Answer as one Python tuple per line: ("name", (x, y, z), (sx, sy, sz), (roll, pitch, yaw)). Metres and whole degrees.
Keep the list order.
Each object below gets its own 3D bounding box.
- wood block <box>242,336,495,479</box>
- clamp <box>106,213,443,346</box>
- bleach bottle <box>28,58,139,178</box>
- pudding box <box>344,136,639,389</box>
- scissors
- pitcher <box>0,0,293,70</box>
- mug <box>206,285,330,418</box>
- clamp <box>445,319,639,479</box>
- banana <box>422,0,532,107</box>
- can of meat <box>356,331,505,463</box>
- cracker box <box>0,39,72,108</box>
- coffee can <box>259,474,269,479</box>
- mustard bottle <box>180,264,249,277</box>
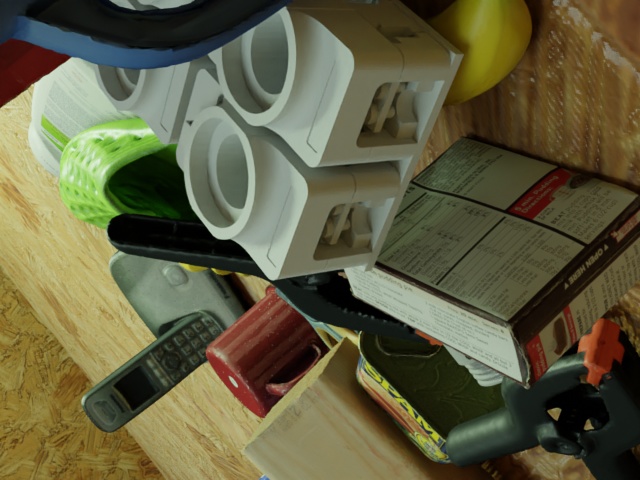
("wood block", (0.055, 0.182, 0.777), (0.206, 0.090, 0.090), (44, -163, 0))
("clamp", (-0.004, 0.001, 0.617), (0.209, 0.036, 0.165), (26, 143, -15))
("bleach bottle", (-0.171, -0.099, 0.784), (0.102, 0.068, 0.251), (43, 153, -12))
("pudding box", (0.075, 0.004, 0.464), (0.114, 0.090, 0.039), (25, 149, 49))
("scissors", (-0.019, 0.039, 0.855), (0.202, 0.016, 0.096), (44, 159, 15))
("pitcher", (-0.095, -0.130, 0.347), (0.149, 0.242, 0.145), (28, 151, 33))
("mug", (-0.038, 0.102, 0.916), (0.117, 0.081, 0.093), (22, 147, 54))
("clamp", (0.141, 0.100, 0.564), (0.120, 0.039, 0.172), (16, 150, 1))
("banana", (0.031, -0.092, 0.467), (0.198, 0.037, 0.069), (11, 114, 58))
("can of meat", (0.070, 0.095, 0.703), (0.102, 0.057, 0.084), (45, 164, 15))
("cracker box", (-0.181, -0.157, 0.532), (0.072, 0.213, 0.164), (31, 154, 44))
("coffee can", (0.021, 0.200, 0.884), (0.103, 0.140, 0.103), (42, 160, 19))
("mustard bottle", (-0.120, -0.028, 0.882), (0.192, 0.058, 0.096), (38, 144, 30))
